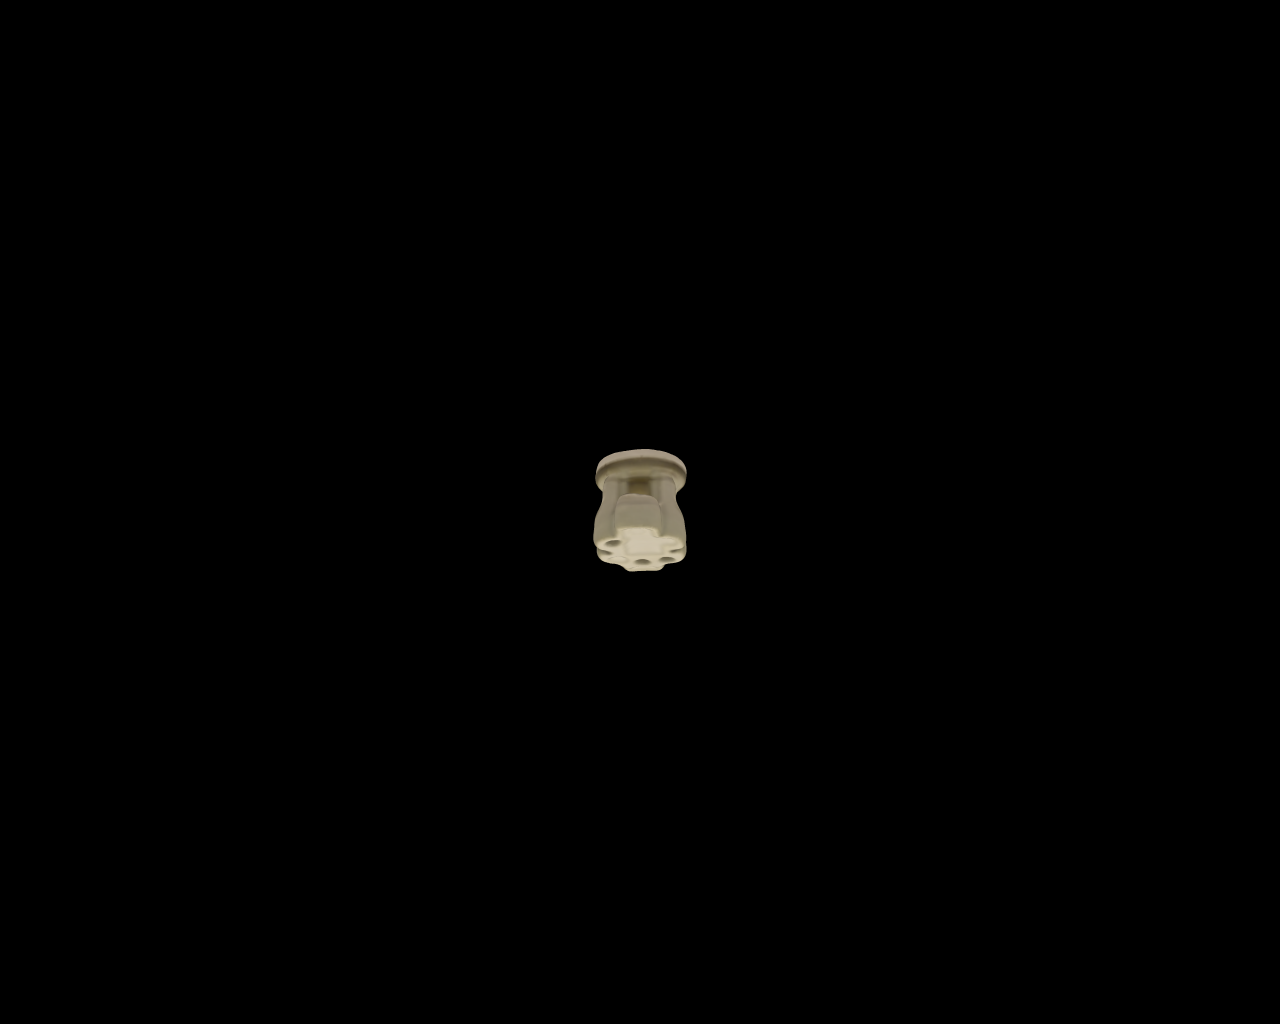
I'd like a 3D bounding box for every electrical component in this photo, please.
[{"bbox_3d":[0.001,-0.003,0.650,0.058,0.057,0.078,-1,-23,3],"label":"electrical component"}]
